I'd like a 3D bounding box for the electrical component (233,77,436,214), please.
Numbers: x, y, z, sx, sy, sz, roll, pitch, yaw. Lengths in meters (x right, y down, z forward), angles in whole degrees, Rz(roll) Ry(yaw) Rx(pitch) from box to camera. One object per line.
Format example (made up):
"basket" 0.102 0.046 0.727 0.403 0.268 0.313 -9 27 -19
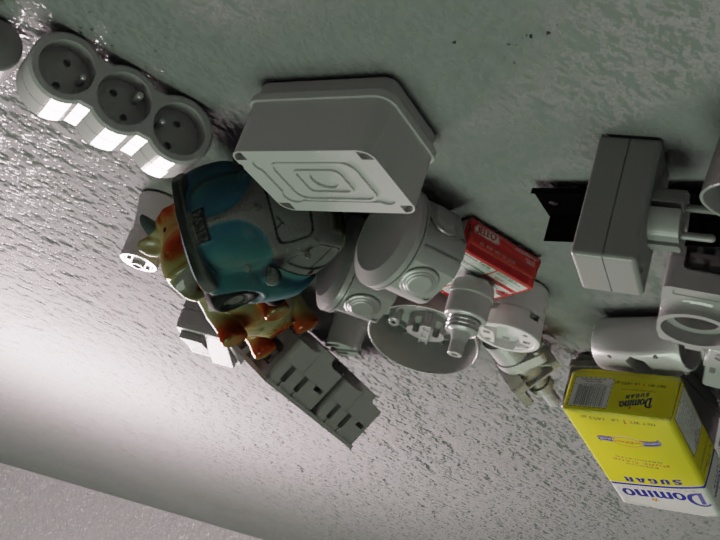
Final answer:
"electrical component" -0.015 -0.082 0.709 0.113 0.057 0.078 4 154 33

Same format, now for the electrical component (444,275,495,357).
"electrical component" 0.080 0.037 0.823 0.035 0.061 0.035 16 161 6

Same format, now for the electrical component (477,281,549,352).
"electrical component" 0.126 0.035 0.885 0.055 0.047 0.055 16 158 7

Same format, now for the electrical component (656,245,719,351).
"electrical component" 0.280 0.024 0.717 0.150 0.061 0.089 11 157 18

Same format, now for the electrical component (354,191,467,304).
"electrical component" 0.036 -0.018 0.791 0.051 0.080 0.080 25 158 -29

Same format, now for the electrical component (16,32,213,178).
"electrical component" -0.181 -0.111 0.776 0.138 0.052 0.074 28 156 -22

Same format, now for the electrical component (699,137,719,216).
"electrical component" 0.238 -0.047 0.581 0.099 0.064 0.099 16 158 7

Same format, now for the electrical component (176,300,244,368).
"electrical component" -0.153 0.064 1.156 0.062 0.061 0.096 14 158 11

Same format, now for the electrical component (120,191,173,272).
"electrical component" -0.185 -0.032 0.950 0.044 0.065 0.044 16 158 7

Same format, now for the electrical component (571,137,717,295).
"electrical component" 0.175 -0.031 0.643 0.076 0.083 0.047 8 156 25

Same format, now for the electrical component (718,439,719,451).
"electrical component" 0.395 0.146 0.914 0.089 0.061 0.150 30 155 -26

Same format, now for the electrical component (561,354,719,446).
"electrical component" 0.257 0.124 0.980 0.109 0.056 0.109 -2 151 40

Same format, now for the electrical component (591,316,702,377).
"electrical component" 0.242 0.067 0.875 0.077 0.043 0.079 -4 149 43

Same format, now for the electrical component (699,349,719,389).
"electrical component" 0.305 0.063 0.804 0.100 0.048 0.099 14 160 19

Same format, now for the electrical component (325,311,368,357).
"electrical component" -0.011 0.056 1.045 0.040 0.046 0.040 16 158 7

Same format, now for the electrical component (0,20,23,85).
"electrical component" -0.268 -0.150 0.770 0.040 0.040 0.078 28 156 -22

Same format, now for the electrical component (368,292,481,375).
"electrical component" 0.060 0.045 0.937 0.099 0.064 0.099 15 158 6

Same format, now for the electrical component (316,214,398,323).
"electrical component" 0.000 0.000 0.862 0.051 0.080 0.080 20 159 -17

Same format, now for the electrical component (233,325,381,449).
"electrical component" -0.060 0.099 1.105 0.105 0.060 0.186 40 175 39
